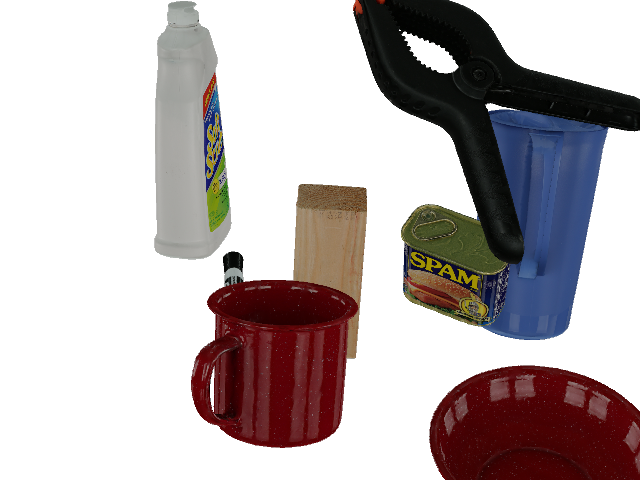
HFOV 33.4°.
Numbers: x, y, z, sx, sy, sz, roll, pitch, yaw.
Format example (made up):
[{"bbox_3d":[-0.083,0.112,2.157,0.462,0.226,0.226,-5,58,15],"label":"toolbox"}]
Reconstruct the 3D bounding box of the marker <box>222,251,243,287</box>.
[{"bbox_3d":[-0.075,0.049,0.934,0.020,0.020,0.121,0,35,-6],"label":"marker"}]

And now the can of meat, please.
[{"bbox_3d":[0.125,0.025,0.988,0.102,0.084,0.057,22,52,21],"label":"can of meat"}]

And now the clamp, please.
[{"bbox_3d":[0.098,-0.091,0.701,0.210,0.164,0.036,37,-29,6],"label":"clamp"}]

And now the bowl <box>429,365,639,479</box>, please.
[{"bbox_3d":[0.158,0.162,0.768,0.162,0.055,0.162,-1,35,0],"label":"bowl"}]

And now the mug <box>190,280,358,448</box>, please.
[{"bbox_3d":[-0.033,0.079,0.658,0.093,0.081,0.117,15,19,37],"label":"mug"}]

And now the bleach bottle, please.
[{"bbox_3d":[-0.135,-0.114,1.087,0.068,0.251,0.102,6,27,13],"label":"bleach bottle"}]

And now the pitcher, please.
[{"bbox_3d":[0.230,-0.017,1.160,0.148,0.243,0.145,-8,19,-35],"label":"pitcher"}]

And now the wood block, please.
[{"bbox_3d":[0.009,0.039,1.388,0.090,0.206,0.091,3,23,0],"label":"wood block"}]
